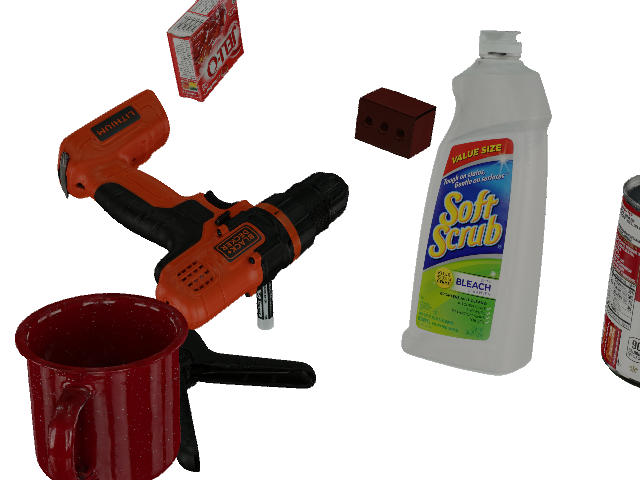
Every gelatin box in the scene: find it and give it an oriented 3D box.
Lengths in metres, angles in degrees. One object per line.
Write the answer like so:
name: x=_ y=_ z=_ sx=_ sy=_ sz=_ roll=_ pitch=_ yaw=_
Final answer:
gelatin box: x=-0.107 y=-0.187 z=1.013 sx=0.030 sy=0.073 sz=0.089 roll=15 pitch=47 yaw=20

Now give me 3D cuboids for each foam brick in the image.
foam brick: x=0.086 y=-0.136 z=1.232 sx=0.078 sy=0.053 sz=0.051 roll=24 pitch=34 yaw=28

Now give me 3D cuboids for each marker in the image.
marker: x=-0.064 y=0.048 z=1.204 sx=0.020 sy=0.121 sz=0.020 roll=0 pitch=32 yaw=0

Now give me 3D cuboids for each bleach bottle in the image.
bleach bottle: x=0.120 y=-0.031 z=0.806 sx=0.103 sy=0.251 sz=0.067 roll=11 pitch=15 yaw=35

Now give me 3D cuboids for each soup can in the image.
soup can: x=0.189 y=0.022 z=0.568 sx=0.068 sy=0.102 sz=0.068 roll=1 pitch=25 yaw=-1

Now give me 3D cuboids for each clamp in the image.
clamp: x=-0.120 y=0.119 z=0.992 sx=0.164 sy=0.036 sz=0.210 roll=-24 pitch=42 yaw=-38

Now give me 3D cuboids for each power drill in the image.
power drill: x=-0.094 y=-0.038 z=0.824 sx=0.188 sy=0.057 sz=0.184 roll=38 pitch=54 yaw=21

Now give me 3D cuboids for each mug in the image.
mug: x=-0.121 y=0.090 z=0.584 sx=0.093 sy=0.081 sz=0.117 roll=4 pitch=23 yaw=5
